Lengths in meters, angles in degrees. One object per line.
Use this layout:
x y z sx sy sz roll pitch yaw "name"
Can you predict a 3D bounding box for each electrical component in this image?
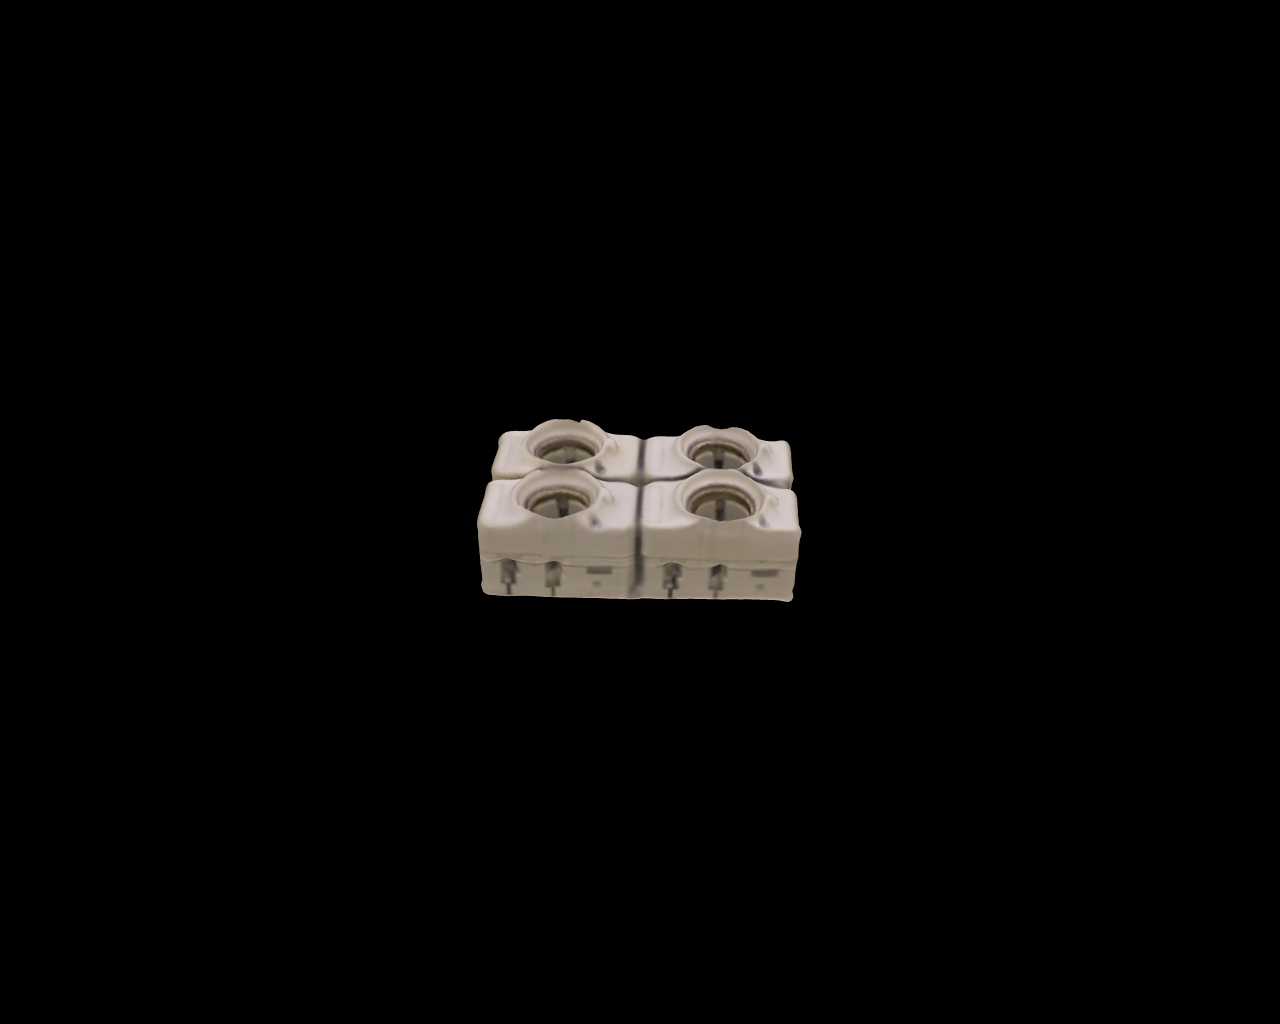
0.001 -0.003 0.650 0.186 0.060 0.106 2 36 2 "electrical component"
